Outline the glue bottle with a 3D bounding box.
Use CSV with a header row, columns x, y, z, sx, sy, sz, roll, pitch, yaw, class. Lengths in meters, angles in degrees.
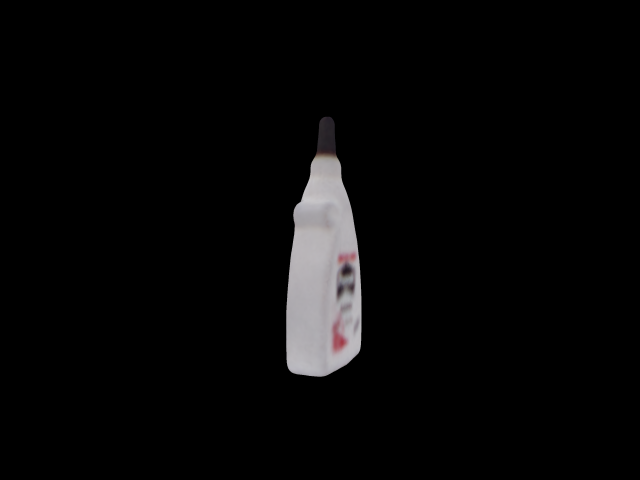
x,y,z,sx,sy,sz,roll,pitch,yaw,class
0.004,0.001,0.400,0.037,0.173,0.078,1,4,20,glue bottle
